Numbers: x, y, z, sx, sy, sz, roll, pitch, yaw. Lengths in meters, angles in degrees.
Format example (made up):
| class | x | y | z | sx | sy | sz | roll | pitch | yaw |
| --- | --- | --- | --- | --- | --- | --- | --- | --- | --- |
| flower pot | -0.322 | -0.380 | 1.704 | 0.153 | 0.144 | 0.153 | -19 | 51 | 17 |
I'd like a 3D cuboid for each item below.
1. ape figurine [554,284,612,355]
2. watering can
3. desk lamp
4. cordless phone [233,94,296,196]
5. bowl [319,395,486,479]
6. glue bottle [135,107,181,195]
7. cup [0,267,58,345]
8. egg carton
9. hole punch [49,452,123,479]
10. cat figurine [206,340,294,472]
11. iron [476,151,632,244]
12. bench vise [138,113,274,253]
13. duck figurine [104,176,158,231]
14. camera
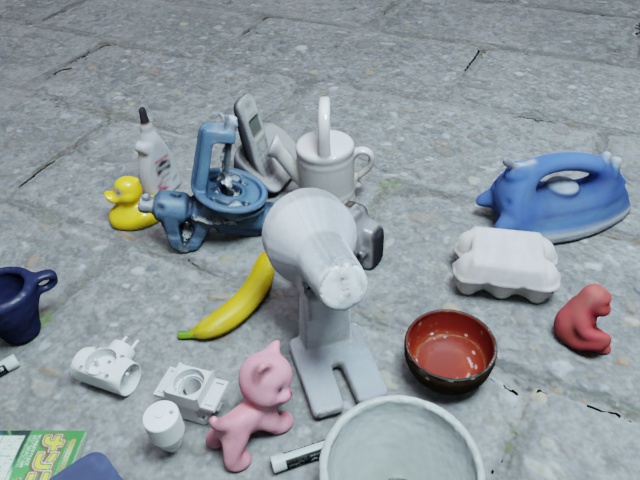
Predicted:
| class | x | y | z | sx | sy | sz | roll | pitch | yaw |
| --- | --- | --- | --- | --- | --- | --- | --- | --- | --- |
| ape figurine | 0.348 | 0.096 | 0.741 | 0.076 | 0.092 | 0.078 | 14 | 44 | 20 |
| watering can | 0.001 | -0.145 | 0.965 | 0.173 | 0.194 | 0.100 | -14 | 42 | -12 |
| desk lamp | 0.009 | 0.068 | 0.705 | 0.118 | 0.214 | 0.202 | -14 | 42 | -11 |
| cordless phone | -0.099 | -0.187 | 1.027 | 0.094 | 0.185 | 0.148 | 11 | 43 | 16 |
| bowl | 0.083 | 0.252 | 0.595 | 0.167 | 0.075 | 0.167 | -2 | 41 | 2 |
| glue bottle | -0.296 | -0.156 | 1.014 | 0.037 | 0.173 | 0.078 | 16 | 45 | 21 |
| cup | -0.416 | 0.093 | 0.797 | 0.118 | 0.095 | 0.091 | -25 | 45 | -22 |
| egg carton | 0.268 | 0.035 | 0.833 | 0.150 | 0.069 | 0.107 | 5 | 42 | 10 |
| hole punch | -0.229 | 0.284 | 0.567 | 0.100 | 0.091 | 0.109 | 30 | 51 | 33 |
| cat figurine | -0.077 | 0.181 | 0.655 | 0.067 | 0.118 | 0.128 | 30 | 51 | 32 |
| iron | 0.389 | -0.085 | 0.907 | 0.258 | 0.142 | 0.118 | -9 | 41 | -6 |
| bench vise | -0.176 | -0.081 | 0.884 | 0.208 | 0.220 | 0.121 | -20 | 44 | -18 |
| duck figurine | -0.318 | -0.071 | 0.986 | 0.104 | 0.086 | 0.077 | -13 | 42 | -10 |
| camera | 0.008 | 0.003 | 0.865 | 0.142 | 0.101 | 0.137 | 22 | 47 | 26 |
